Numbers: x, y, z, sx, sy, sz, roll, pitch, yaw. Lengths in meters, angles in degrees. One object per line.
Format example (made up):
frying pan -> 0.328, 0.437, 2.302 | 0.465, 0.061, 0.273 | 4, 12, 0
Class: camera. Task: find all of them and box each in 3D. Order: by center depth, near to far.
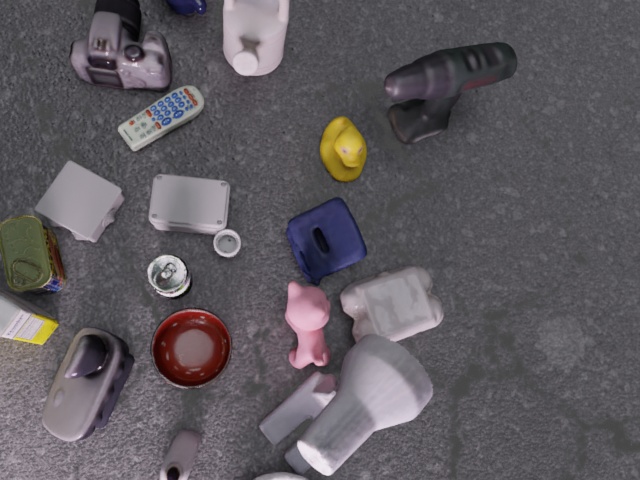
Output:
camera -> -0.300, -0.314, 0.880 | 0.143, 0.100, 0.137 | 5, 78, -8

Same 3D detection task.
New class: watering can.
watering can -> -0.096, -0.333, 0.870 | 0.101, 0.194, 0.173 | -11, 80, -11

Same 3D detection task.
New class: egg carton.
egg carton -> 0.110, 0.100, 0.880 | 0.150, 0.069, 0.107 | -18, 82, -12

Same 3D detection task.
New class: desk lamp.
desk lamp -> 0.032, 0.230, 0.767 | 0.203, 0.213, 0.118 | -41, 87, -14

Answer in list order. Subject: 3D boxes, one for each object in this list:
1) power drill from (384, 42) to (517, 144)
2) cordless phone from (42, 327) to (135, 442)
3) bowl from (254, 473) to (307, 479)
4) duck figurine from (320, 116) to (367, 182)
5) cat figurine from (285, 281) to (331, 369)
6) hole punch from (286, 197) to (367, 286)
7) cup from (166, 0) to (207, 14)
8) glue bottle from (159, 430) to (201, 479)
power drill -> 0.179, -0.227, 0.887 | 0.230, 0.208, 0.075 | -23, 83, -13
cordless phone -> -0.312, 0.185, 0.734 | 0.094, 0.185, 0.148 | 18, 76, -5
bowl -> -0.060, 0.402, 0.788 | 0.167, 0.074, 0.167 | 2, 78, -9
duck figurine -> 0.043, -0.153, 0.912 | 0.077, 0.086, 0.104 | -6, 80, -10
cat figurine -> -0.014, 0.122, 0.830 | 0.067, 0.117, 0.128 | -8, 80, -11
hole punch -> 0.008, 0.003, 0.872 | 0.101, 0.091, 0.108 | -23, 83, -13
cup -> -0.212, -0.396, 0.914 | 0.092, 0.095, 0.118 | -30, 85, -14
glue bottle -> -0.184, 0.294, 0.739 | 0.037, 0.173, 0.078 | 20, 76, -4
